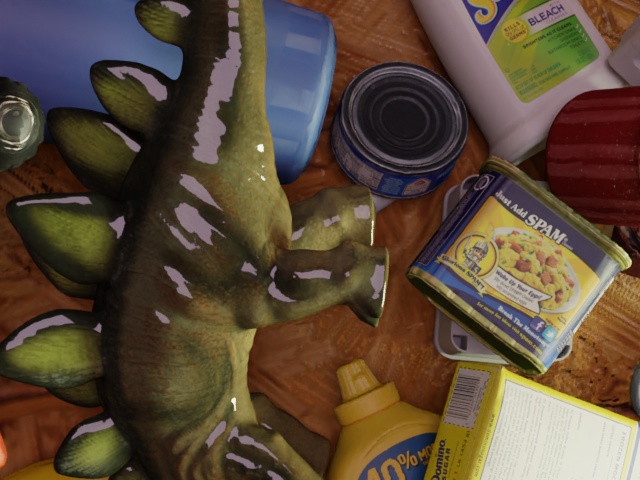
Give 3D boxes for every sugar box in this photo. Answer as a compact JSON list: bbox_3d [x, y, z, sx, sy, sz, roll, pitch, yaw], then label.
[{"bbox_3d":[0.148,0.142,0.633,0.176,0.048,0.093,24,78,-28],"label":"sugar box"}]

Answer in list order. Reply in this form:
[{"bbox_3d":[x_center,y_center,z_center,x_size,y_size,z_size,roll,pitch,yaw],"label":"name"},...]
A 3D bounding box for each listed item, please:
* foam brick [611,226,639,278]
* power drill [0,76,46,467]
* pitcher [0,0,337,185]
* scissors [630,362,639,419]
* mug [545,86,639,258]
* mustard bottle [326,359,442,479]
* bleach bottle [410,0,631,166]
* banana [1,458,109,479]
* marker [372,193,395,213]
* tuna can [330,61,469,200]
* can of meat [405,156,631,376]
[{"bbox_3d":[0.225,-0.015,0.691,0.053,0.051,0.078,17,80,-1],"label":"foam brick"},{"bbox_3d":[-0.180,0.013,0.510,0.057,0.185,0.188,3,93,-34],"label":"power drill"},{"bbox_3d":[-0.115,-0.116,0.629,0.242,0.149,0.145,12,97,-9],"label":"pitcher"},{"bbox_3d":[0.251,0.042,0.703,0.096,0.016,0.202,2,81,-4],"label":"scissors"},{"bbox_3d":[0.190,-0.037,0.623,0.093,0.082,0.117,-30,109,-27],"label":"mug"},{"bbox_3d":[0.058,0.162,0.647,0.096,0.058,0.191,-23,83,-17],"label":"mustard bottle"},{"bbox_3d":[0.094,-0.176,0.700,0.102,0.068,0.251,-30,83,-14],"label":"bleach bottle"},{"bbox_3d":[-0.136,0.161,0.646,0.197,0.037,0.069,-13,99,-6],"label":"banana"},{"bbox_3d":[-0.005,0.001,0.687,0.121,0.020,0.020,-35,86,-9],"label":"marker"},{"bbox_3d":[0.051,-0.071,0.684,0.086,0.034,0.086,4,65,-8],"label":"tuna can"},{"bbox_3d":[0.111,0.017,0.616,0.102,0.057,0.084,38,82,2],"label":"can of meat"}]
